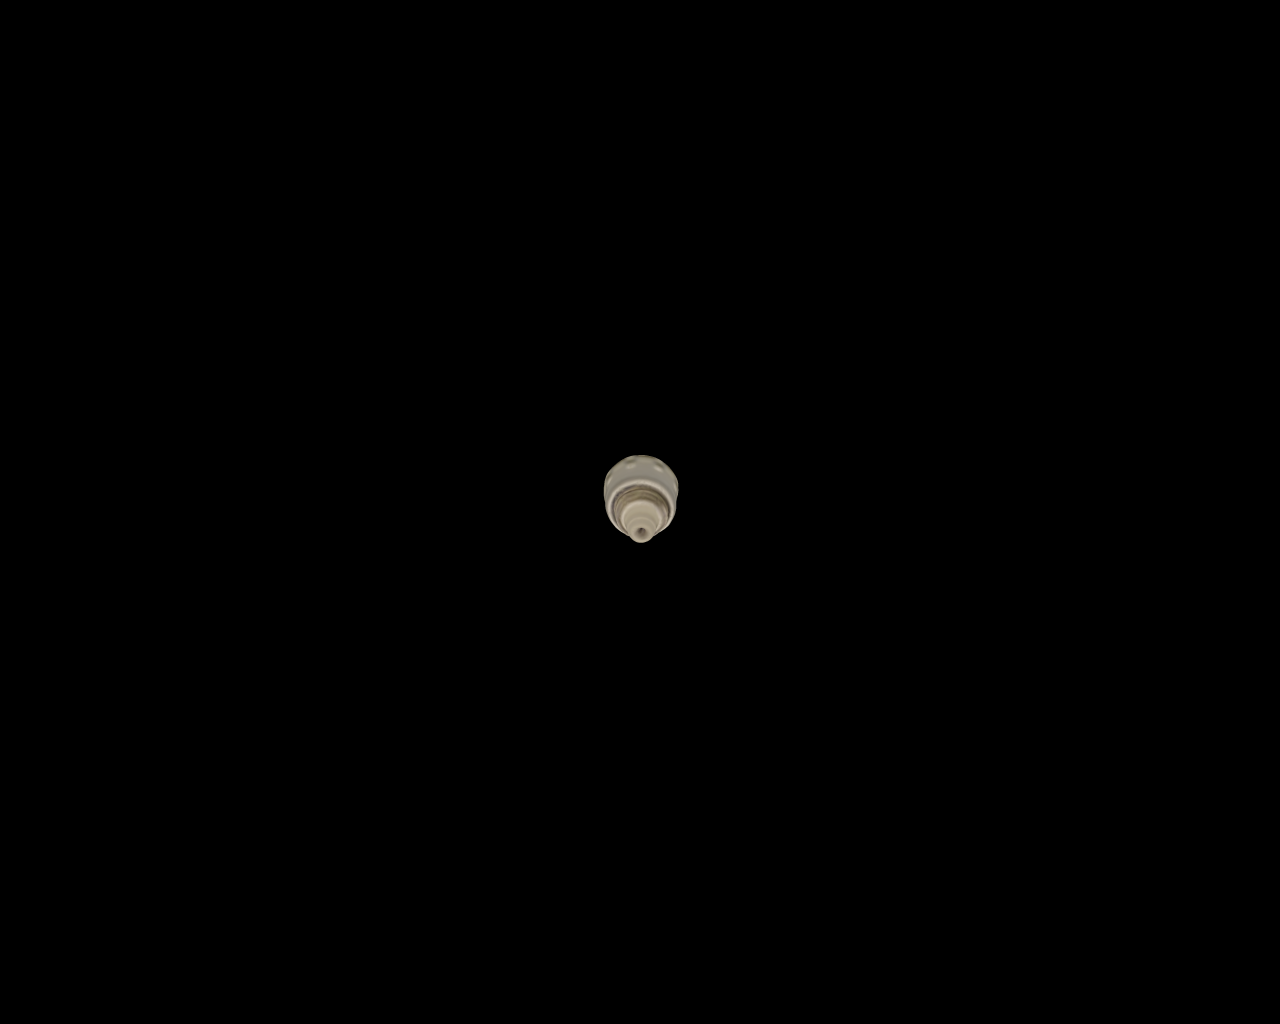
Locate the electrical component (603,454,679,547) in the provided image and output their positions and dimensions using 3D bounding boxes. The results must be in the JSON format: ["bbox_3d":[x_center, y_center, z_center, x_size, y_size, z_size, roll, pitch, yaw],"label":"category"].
[{"bbox_3d":[0.001,-0.003,0.650,0.048,0.048,0.062,0,30,0],"label":"electrical component"}]
